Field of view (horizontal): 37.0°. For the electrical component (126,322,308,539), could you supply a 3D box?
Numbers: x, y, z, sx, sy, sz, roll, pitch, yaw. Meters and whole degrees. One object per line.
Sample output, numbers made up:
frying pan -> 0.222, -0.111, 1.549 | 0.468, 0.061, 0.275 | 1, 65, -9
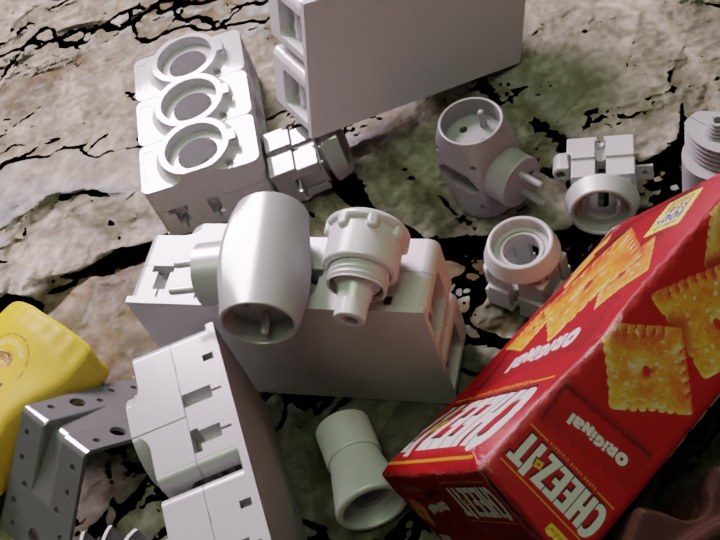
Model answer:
electrical component -> -0.074, 0.139, 0.606 | 0.060, 0.105, 0.186 | -22, 51, 1

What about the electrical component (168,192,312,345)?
electrical component -> -0.071, 0.001, 0.610 | 0.079, 0.043, 0.077 | -6, 53, 14

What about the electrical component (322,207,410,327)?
electrical component -> 0.000, 0.000, 0.589 | 0.048, 0.048, 0.062 | 2, 62, 19

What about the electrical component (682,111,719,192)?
electrical component -> 0.226, -0.067, 0.680 | 0.043, 0.081, 0.043 | -9, 53, 11

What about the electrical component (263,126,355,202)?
electrical component -> -0.037, -0.083, 0.798 | 0.055, 0.048, 0.066 | -20, 53, 11

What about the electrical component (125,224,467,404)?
electrical component -> -0.035, 0.027, 0.677 | 0.186, 0.105, 0.060 | 1, 55, 18

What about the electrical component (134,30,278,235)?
electrical component -> -0.122, -0.111, 0.834 | 0.089, 0.061, 0.150 | -17, 51, 5

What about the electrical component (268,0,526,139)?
electrical component -> 0.028, -0.182, 0.782 | 0.186, 0.105, 0.060 | -23, 46, -22

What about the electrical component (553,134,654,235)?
electrical component -> 0.161, -0.057, 0.716 | 0.066, 0.048, 0.055 | -3, 46, 15

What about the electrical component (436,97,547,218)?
electrical component -> 0.094, -0.067, 0.724 | 0.043, 0.077, 0.079 | -44, 54, -16

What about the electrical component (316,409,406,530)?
electrical component -> -0.002, 0.116, 0.643 | 0.044, 0.044, 0.065 | -24, 47, -1

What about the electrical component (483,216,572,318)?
electrical component -> 0.106, -0.001, 0.686 | 0.066, 0.055, 0.048 | 23, 64, 30
